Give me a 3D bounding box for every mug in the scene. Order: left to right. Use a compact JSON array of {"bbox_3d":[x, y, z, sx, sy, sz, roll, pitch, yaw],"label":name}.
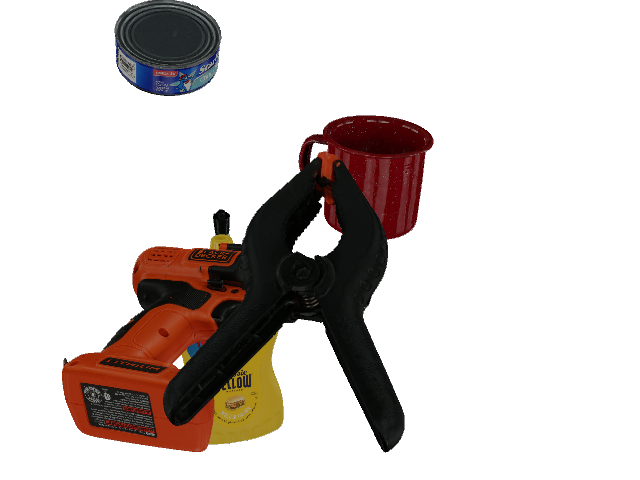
[{"bbox_3d":[0.034,-0.055,0.912,0.117,0.081,0.093,14,29,19],"label":"mug"}]

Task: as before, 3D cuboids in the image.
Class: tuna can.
[{"bbox_3d":[-0.125,-0.158,0.874,0.086,0.086,0.034,0,-40,-10],"label":"tuna can"}]

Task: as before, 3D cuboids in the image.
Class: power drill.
[{"bbox_3d":[-0.074,0.066,0.734,0.185,0.057,0.187,3,28,20],"label":"power drill"}]

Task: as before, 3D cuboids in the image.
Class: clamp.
[{"bbox_3d":[0.001,0.032,0.557,0.120,0.171,0.039,16,-27,9],"label":"clamp"}]

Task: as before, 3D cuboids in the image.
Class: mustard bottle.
[{"bbox_3d":[-0.084,0.087,0.963,0.096,0.192,0.058,-6,20,-13],"label":"mustard bottle"}]

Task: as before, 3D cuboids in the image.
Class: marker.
[{"bbox_3d":[-0.110,0.018,1.211,0.020,0.121,0.020,0,33,0],"label":"marker"}]
